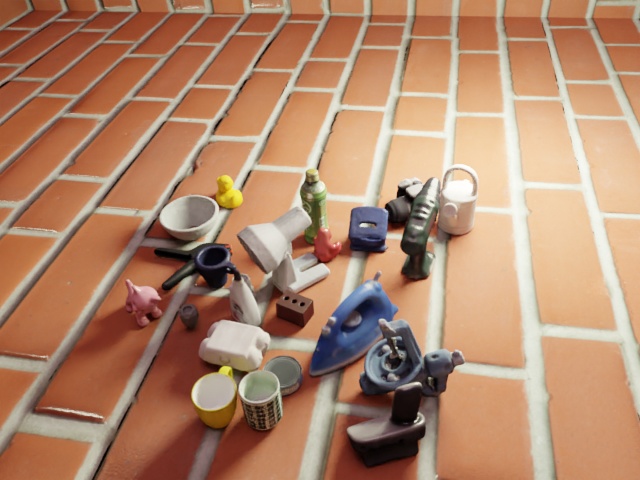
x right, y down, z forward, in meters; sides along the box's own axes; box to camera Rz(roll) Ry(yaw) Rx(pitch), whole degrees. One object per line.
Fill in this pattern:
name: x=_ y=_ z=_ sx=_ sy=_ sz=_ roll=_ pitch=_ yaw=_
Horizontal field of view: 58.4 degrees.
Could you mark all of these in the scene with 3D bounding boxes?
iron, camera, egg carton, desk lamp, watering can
iron: x=0.063 y=0.180 z=1.269 sx=0.118 sy=0.142 sz=0.259 roll=28 pitch=50 yaw=32
camera: x=0.248 y=-0.111 z=1.623 sx=0.137 sy=0.101 sz=0.142 roll=-17 pitch=42 yaw=-14
egg carton: x=-0.190 y=0.239 z=1.277 sx=0.150 sy=0.069 sz=0.107 roll=9 pitch=42 yaw=15
desk lamp: x=-0.090 y=0.027 z=1.404 sx=0.204 sy=0.214 sz=0.117 roll=-27 pitch=45 yaw=-24
watering can: x=0.374 y=-0.113 z=1.543 sx=0.101 sy=0.194 sz=0.173 roll=0 pitch=41 yaw=6

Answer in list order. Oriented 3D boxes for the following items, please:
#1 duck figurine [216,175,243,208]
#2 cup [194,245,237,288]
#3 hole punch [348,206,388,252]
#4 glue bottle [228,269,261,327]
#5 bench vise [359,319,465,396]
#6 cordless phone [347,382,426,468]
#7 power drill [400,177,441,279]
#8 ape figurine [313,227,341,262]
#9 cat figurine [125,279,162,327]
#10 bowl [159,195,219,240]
duck figurine: x=-0.279 y=-0.152 z=1.725 sx=0.078 sy=0.086 sz=0.104 roll=-27 pitch=46 yaw=-24
cup: x=-0.254 y=0.079 z=1.448 sx=0.117 sy=0.095 sz=0.092 roll=18 pitch=46 yaw=24
hole punch: x=0.133 y=-0.030 z=1.546 sx=0.108 sy=0.091 sz=0.101 roll=3 pitch=41 yaw=8
glue bottle: x=-0.181 y=0.131 z=1.322 sx=0.077 sy=0.173 sz=0.037 roll=26 pitch=49 yaw=31
bench vise: x=0.180 y=0.222 z=1.150 sx=0.208 sy=0.220 sz=0.121 roll=-17 pitch=42 yaw=-14
cordless phone: x=0.124 y=0.326 z=1.060 sx=0.148 sy=0.185 sz=0.094 roll=-15 pitch=42 yaw=-12
power drill: x=0.253 y=-0.017 z=1.431 sx=0.075 sy=0.209 sz=0.230 roll=11 pitch=43 yaw=18
ape figurine: x=0.014 y=0.005 z=1.514 sx=0.077 sy=0.092 sz=0.076 roll=26 pitch=49 yaw=30
cat figurine: x=-0.429 y=0.140 z=1.374 sx=0.067 sy=0.118 sz=0.127 roll=-33 pitch=48 yaw=-29
bowl: x=-0.364 y=-0.051 z=1.624 sx=0.167 sy=0.075 sz=0.167 roll=-2 pitch=41 yaw=2
